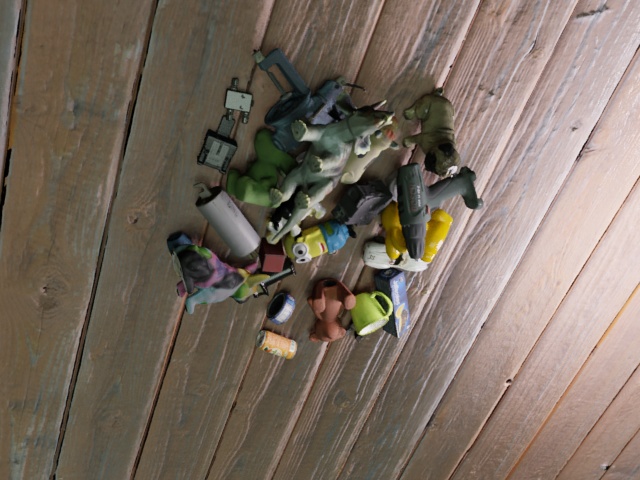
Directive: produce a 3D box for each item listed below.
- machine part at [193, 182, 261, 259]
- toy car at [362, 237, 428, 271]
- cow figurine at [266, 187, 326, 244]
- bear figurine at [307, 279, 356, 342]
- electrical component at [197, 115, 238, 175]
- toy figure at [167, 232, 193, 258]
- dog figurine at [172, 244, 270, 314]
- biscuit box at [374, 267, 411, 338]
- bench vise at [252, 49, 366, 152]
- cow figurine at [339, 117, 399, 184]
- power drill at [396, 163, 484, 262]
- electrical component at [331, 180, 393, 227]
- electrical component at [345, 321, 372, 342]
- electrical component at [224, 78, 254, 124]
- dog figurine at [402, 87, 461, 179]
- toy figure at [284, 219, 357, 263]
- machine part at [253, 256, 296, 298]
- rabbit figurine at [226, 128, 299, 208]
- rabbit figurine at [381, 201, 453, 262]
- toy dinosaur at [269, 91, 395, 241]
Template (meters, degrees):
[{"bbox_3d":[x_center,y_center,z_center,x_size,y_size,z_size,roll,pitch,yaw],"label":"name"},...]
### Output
[{"bbox_3d":[-0.218,-0.043,1.287,0.079,0.079,0.243,-31,119,4],"label":"machine part"},{"bbox_3d":[0.211,0.041,1.442,0.202,0.056,0.073,6,116,-15],"label":"toy car"},{"bbox_3d":[-0.078,-0.062,1.313,0.167,0.068,0.098,-35,120,7],"label":"cow figurine"},{"bbox_3d":[0.025,0.210,1.453,0.120,0.132,0.195,-3,112,-10],"label":"bear figurine"},{"bbox_3d":[-0.224,-0.216,1.211,0.075,0.048,0.119,23,112,-23],"label":"electrical component"},{"bbox_3d":[-0.326,0.052,1.328,0.064,0.058,0.154,-1,128,31],"label":"toy figure"},{"bbox_3d":[-0.235,0.079,1.296,0.219,0.109,0.191,-15,120,-28],"label":"dog figurine"},{"bbox_3d":[0.204,0.172,1.498,0.059,0.063,0.202,-32,125,-30],"label":"biscuit box"},{"bbox_3d":[-0.048,-0.317,1.153,0.223,0.129,0.240,-41,120,-1],"label":"bench vise"},{"bbox_3d":[0.104,-0.211,1.242,0.085,0.127,0.195,33,109,-29],"label":"cow figurine"},{"bbox_3d":[0.284,-0.082,1.300,0.207,0.086,0.232,-15,93,-7],"label":"power drill"},{"bbox_3d":[0.111,-0.089,1.314,0.134,0.058,0.115,-9,149,-42],"label":"electrical component"},{"bbox_3d":[0.128,0.248,1.545,0.078,0.045,0.102,35,104,-2],"label":"electrical component"},{"bbox_3d":[-0.178,-0.306,1.183,0.063,0.021,0.094,6,107,-18],"label":"electrical component"},{"bbox_3d":[0.278,-0.246,1.227,0.121,0.191,0.172,-7,117,-9],"label":"dog figurine"},{"bbox_3d":[-0.002,-0.001,1.359,0.180,0.089,0.082,-24,107,-10],"label":"toy figure"},{"bbox_3d":[-0.128,0.096,1.407,0.139,0.039,0.084,-28,112,5],"label":"machine part"},{"bbox_3d":[-0.118,-0.163,1.228,0.159,0.121,0.170,13,99,-23],"label":"rabbit figurine"},{"bbox_3d":[0.225,-0.023,1.376,0.173,0.122,0.162,35,70,-3],"label":"rabbit figurine"},{"bbox_3d":[0.008,-0.161,1.157,0.192,0.131,0.404,-26,161,-39],"label":"toy dinosaur"}]
